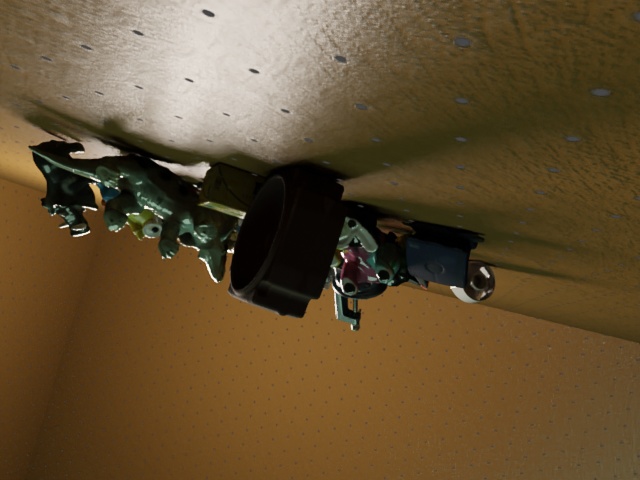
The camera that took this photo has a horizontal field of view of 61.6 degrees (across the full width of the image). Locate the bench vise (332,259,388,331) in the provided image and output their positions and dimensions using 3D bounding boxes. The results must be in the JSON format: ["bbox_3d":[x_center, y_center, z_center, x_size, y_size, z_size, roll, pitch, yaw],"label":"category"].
[{"bbox_3d":[0.054,0.092,1.178,0.224,0.240,0.129,9,-150,22],"label":"bench vise"}]

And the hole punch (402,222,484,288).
[{"bbox_3d":[0.210,0.025,0.940,0.142,0.092,0.115,16,172,24],"label":"hole punch"}]

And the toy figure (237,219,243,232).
[{"bbox_3d":[-0.118,-0.042,1.048,0.058,0.064,0.154,4,156,-28],"label":"toy figure"}]

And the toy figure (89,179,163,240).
[{"bbox_3d":[-0.364,-0.080,1.055,0.180,0.082,0.089,45,-164,-28],"label":"toy figure"}]

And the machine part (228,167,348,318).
[{"bbox_3d":[-0.055,0.001,0.775,0.087,0.201,0.201,19,174,-24],"label":"machine part"}]

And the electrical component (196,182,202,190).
[{"bbox_3d":[-0.207,-0.098,1.108,0.063,0.021,0.094,10,171,32],"label":"electrical component"}]

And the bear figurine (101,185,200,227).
[{"bbox_3d":[-0.351,-0.077,1.167,0.196,0.132,0.120,21,153,-8],"label":"bear figurine"}]

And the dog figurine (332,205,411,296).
[{"bbox_3d":[0.097,0.010,0.989,0.108,0.191,0.219,-29,180,27],"label":"dog figurine"}]

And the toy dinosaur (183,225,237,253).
[{"bbox_3d":[-0.216,-0.028,1.338,0.199,0.105,0.471,9,-176,19],"label":"toy dinosaur"}]

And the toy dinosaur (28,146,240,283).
[{"bbox_3d":[-0.297,-0.080,0.976,0.404,0.131,0.192,40,-165,-20],"label":"toy dinosaur"}]

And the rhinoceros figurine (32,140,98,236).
[{"bbox_3d":[-0.482,-0.099,1.027,0.073,0.190,0.112,10,-145,33],"label":"rhinoceros figurine"}]

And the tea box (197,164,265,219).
[{"bbox_3d":[-0.112,-0.069,0.916,0.169,0.068,0.098,16,174,-25],"label":"tea box"}]
